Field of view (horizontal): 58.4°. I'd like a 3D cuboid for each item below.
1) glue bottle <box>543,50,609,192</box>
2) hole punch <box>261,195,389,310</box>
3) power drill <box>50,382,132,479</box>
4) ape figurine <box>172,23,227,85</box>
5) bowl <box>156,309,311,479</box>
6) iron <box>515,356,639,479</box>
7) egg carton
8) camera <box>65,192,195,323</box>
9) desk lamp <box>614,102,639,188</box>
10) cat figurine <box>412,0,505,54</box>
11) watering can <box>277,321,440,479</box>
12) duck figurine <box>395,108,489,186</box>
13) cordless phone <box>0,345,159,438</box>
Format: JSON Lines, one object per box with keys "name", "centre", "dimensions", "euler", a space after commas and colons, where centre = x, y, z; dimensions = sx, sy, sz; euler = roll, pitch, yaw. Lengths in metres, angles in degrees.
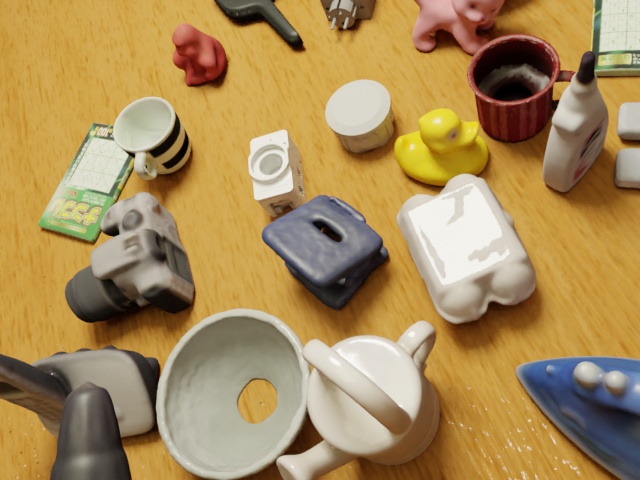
{"name": "glue bottle", "centre": [0.246, -0.116, 0.545], "dimensions": [0.037, 0.173, 0.078], "euler": [32, 80, 29]}
{"name": "hole punch", "centre": [0.006, 0.002, 0.622], "dimensions": [0.108, 0.091, 0.101], "euler": [39, 83, 30]}
{"name": "power drill", "centre": [-0.155, 0.254, 0.493], "dimensions": [0.075, 0.209, 0.229], "euler": [-13, 63, 14]}
{"name": "ape figurine", "centre": [-0.177, -0.268, 0.812], "dimensions": [0.076, 0.092, 0.077], "euler": [-45, 60, -5]}
{"name": "bowl", "centre": [-0.077, 0.159, 0.588], "dimensions": [0.167, 0.075, 0.167], "euler": [-8, 64, 16]}
{"name": "iron", "centre": [0.274, 0.140, 0.434], "dimensions": [0.257, 0.142, 0.119], "euler": [20, 74, 26]}
{"name": "egg carton", "centre": [0.147, 0.007, 0.583], "dimensions": [0.107, 0.069, 0.150], "euler": [-25, 60, 7]}
{"name": "camera", "centre": [-0.241, 0.029, 0.691], "dimensions": [0.136, 0.101, 0.143], "euler": [-26, 60, 6]}
{"name": "desk lamp", "centre": [0.374, -0.126, 0.481], "dimensions": [0.202, 0.214, 0.118], "euler": [4, 68, 21]}
{"name": "cat figurine", "centre": [0.168, -0.287, 0.684], "dimensions": [0.127, 0.118, 0.067], "euler": [10, 70, 23]}
{"name": "watering can", "centre": [0.037, 0.140, 0.487], "dimensions": [0.100, 0.194, 0.173], "euler": [13, 71, 25]}
{"name": "duck figurine", "centre": [0.131, -0.111, 0.634], "dimensions": [0.104, 0.086, 0.077], "euler": [3, 67, 21]}
{"name": "cordless phone", "centre": [-0.266, 0.151, 0.594], "dimensions": [0.147, 0.185, 0.094], "euler": [-13, 63, 14]}
